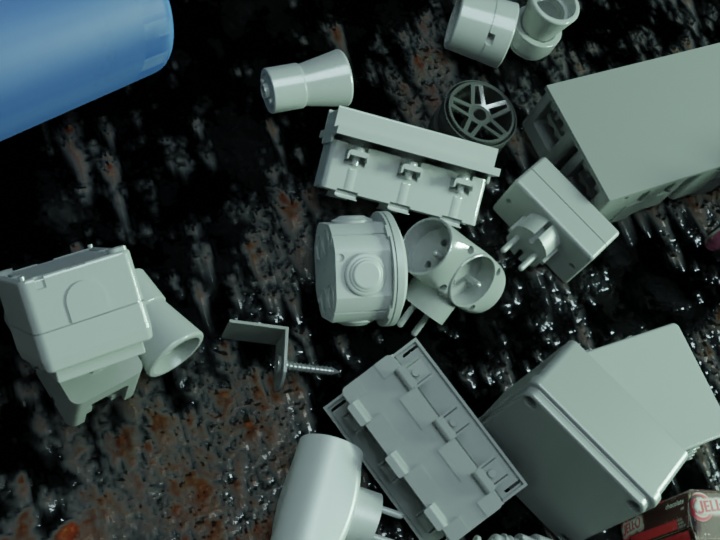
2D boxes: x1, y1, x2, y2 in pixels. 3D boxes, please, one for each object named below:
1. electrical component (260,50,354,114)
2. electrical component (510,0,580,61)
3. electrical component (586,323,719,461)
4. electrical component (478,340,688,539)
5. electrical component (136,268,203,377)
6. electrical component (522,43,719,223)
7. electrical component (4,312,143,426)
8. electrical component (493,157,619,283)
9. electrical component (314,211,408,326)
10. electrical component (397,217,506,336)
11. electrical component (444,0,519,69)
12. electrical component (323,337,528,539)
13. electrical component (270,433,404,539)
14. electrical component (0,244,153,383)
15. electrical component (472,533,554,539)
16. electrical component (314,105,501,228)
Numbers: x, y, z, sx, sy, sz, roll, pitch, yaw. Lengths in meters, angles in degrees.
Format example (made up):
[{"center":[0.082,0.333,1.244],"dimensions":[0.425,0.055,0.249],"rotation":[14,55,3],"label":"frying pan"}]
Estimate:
[{"center":[-0.043,-0.141,0.818],"dimensions":[0.065,0.044,0.044],"rotation":[-13,70,-18],"label":"electrical component"},{"center":[0.153,-0.209,0.907],"dimensions":[0.045,0.055,0.045],"rotation":[7,63,-15],"label":"electrical component"},{"center":[0.204,0.096,0.782],"dimensions":[0.100,0.048,0.099],"rotation":[-15,71,-24],"label":"electrical component"},{"center":[0.141,0.117,0.717],"dimensions":[0.108,0.108,0.056],"rotation":[45,58,6],"label":"electrical component"},{"center":[-0.139,0.032,0.704],"dimensions":[0.044,0.044,0.065],"rotation":[-33,74,-28],"label":"electrical component"},{"center":[0.238,-0.110,0.885],"dimensions":[0.186,0.060,0.105],"rotation":[-17,72,-25],"label":"electrical component"},{"center":[-0.181,0.043,0.675],"dimensions":[0.050,0.055,0.089],"rotation":[-28,77,-28],"label":"electrical component"},{"center":[0.138,-0.028,0.820],"dimensions":[0.083,0.047,0.076],"rotation":[47,60,7],"label":"electrical component"},{"center":[0.000,0.000,0.743],"dimensions":[0.051,0.080,0.080],"rotation":[-3,67,-14],"label":"electrical component"},{"center":[0.056,0.012,0.765],"dimensions":[0.079,0.077,0.044],"rotation":[-54,47,3],"label":"electrical component"},{"center":[0.099,-0.200,0.886],"dimensions":[0.047,0.055,0.055],"rotation":[16,61,-6],"label":"electrical component"},{"center":[0.041,0.115,0.703],"dimensions":[0.079,0.063,0.121],"rotation":[-37,80,0],"label":"electrical component"},{"center":[-0.011,0.154,0.686],"dimensions":[0.079,0.043,0.077],"rotation":[20,61,-9],"label":"electrical component"},{"center":[-0.164,0.023,0.611],"dimensions":[0.062,0.096,0.061],"rotation":[-19,101,-26],"label":"electrical component"},{"center":[0.111,0.193,0.710],"dimensions":[0.078,0.040,0.040],"rotation":[21,61,-7],"label":"electrical component"},{"center":[0.031,-0.073,0.793],"dimensions":[0.121,0.079,0.063],"rotation":[14,92,-12],"label":"electrical component"}]
